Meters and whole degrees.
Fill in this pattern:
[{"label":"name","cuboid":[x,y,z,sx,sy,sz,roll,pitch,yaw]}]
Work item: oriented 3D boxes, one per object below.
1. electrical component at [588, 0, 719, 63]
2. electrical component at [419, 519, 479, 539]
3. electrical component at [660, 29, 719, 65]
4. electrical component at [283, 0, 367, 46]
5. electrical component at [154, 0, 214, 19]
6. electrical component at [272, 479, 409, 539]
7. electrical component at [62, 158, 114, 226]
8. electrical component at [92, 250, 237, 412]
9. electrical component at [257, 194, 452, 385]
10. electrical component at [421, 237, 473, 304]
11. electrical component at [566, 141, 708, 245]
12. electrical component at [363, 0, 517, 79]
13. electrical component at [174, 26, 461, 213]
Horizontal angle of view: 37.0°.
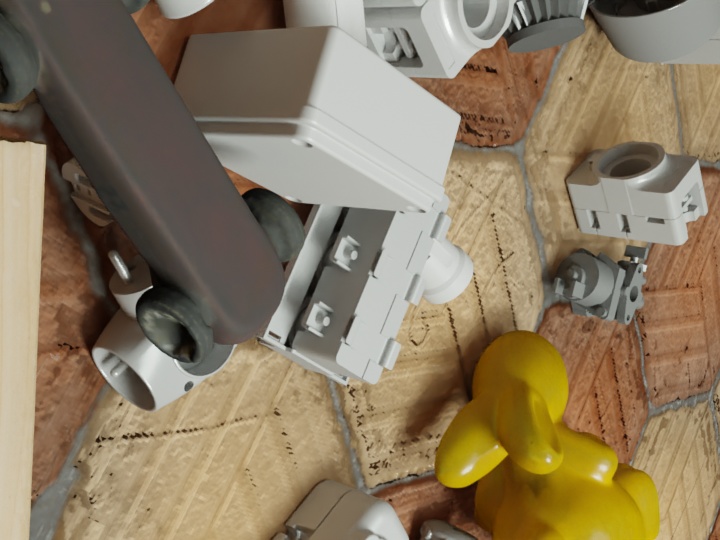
[{"label":"electrical component","cuboid":[0.220,-0.203,0.793,0.064,0.099,0.099,48,63,-49]},{"label":"electrical component","cuboid":[0.055,0.207,0.741,0.048,0.048,0.062,32,81,-46]},{"label":"electrical component","cuboid":[0.283,-0.206,0.860,0.061,0.096,0.061,48,64,-41]},{"label":"electrical component","cuboid":[-0.020,-0.147,0.582,0.043,0.043,0.081,-23,115,-43]},{"label":"electrical component","cuboid":[-0.091,-0.153,0.503,0.045,0.045,0.055,-58,134,-22]},{"label":"electrical component","cuboid":[-0.017,0.180,0.645,0.095,0.059,0.053,-48,130,-30]},{"label":"electrical component","cuboid":[-0.111,-0.047,0.508,0.046,0.040,0.040,-38,124,-30]},{"label":"electrical component","cuboid":[-0.098,0.016,0.532,0.077,0.044,0.079,-46,129,-31]},{"label":"electrical component","cuboid":[0.000,0.000,0.621,0.079,0.063,0.121,36,72,-46]},{"label":"electrical component","cuboid":[0.044,-0.007,0.687,0.046,0.040,0.040,44,66,-36]},{"label":"electrical component","cuboid":[0.209,-0.060,0.816,0.050,0.089,0.055,-45,128,-32]},{"label":"electrical component","cuboid":[0.030,-0.195,0.613,0.089,0.062,0.150,-52,132,-26]},{"label":"electrical component","cuboid":[-0.024,-0.075,0.546,0.109,0.109,0.056,25,77,-47]}]
